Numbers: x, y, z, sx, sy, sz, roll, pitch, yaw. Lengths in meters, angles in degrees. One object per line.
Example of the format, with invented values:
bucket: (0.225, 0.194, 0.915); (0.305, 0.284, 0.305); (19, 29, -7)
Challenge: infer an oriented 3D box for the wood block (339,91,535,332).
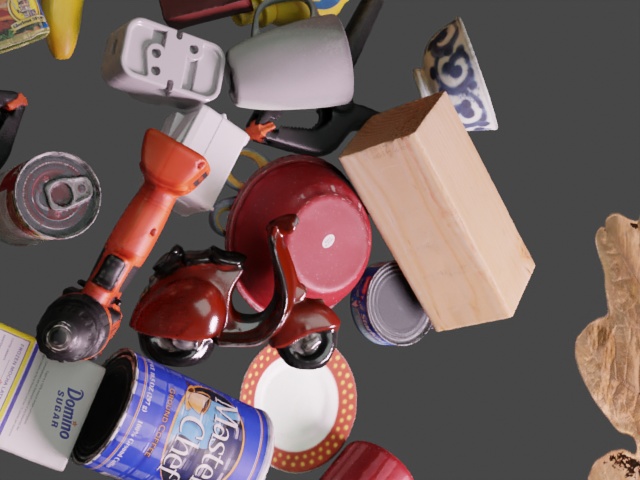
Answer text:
wood block: (0.115, -0.025, 1.028); (0.206, 0.090, 0.090); (59, 38, -20)

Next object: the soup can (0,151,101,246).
soup can: (-0.225, -0.030, 0.853); (0.068, 0.102, 0.068); (3, 84, -31)

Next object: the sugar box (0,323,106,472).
sugar box: (-0.269, 0.110, 0.849); (0.176, 0.048, 0.093); (31, 71, -30)

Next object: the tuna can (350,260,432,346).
tuna can: (0.073, 0.063, 1.070); (0.086, 0.034, 0.086); (3, 84, -32)

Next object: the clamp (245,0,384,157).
clamp: (0.020, -0.131, 1.052); (0.209, 0.036, 0.164); (-35, 104, -31)

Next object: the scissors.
scissors: (-0.021, -0.052, 1.032); (0.201, 0.016, 0.096); (-15, 96, -32)

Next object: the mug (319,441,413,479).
mug: (0.038, 0.252, 1.007); (0.081, 0.093, 0.117); (-46, 142, -34)

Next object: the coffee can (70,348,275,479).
coffee can: (-0.124, 0.165, 0.899); (0.140, 0.103, 0.102); (30, 71, -26)

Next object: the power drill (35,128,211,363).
power drill: (-0.155, 0.007, 0.829); (0.057, 0.184, 0.187); (31, 89, -6)

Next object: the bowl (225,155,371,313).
bowl: (-0.007, 0.001, 0.999); (0.161, 0.055, 0.162); (-4, 97, -34)

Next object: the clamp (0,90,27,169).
clamp: (-0.304, -0.074, 0.833); (0.171, 0.039, 0.120); (-57, 137, -31)

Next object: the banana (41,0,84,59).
banana: (-0.197, -0.251, 0.927); (0.069, 0.037, 0.197); (37, 68, -24)

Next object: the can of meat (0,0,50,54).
can of meat: (-0.279, -0.190, 0.861); (0.101, 0.058, 0.084); (-26, 103, -30)

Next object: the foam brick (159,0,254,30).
foam brick: (-0.105, -0.225, 0.953); (0.078, 0.051, 0.053); (-13, 90, 6)

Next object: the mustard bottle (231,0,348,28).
mustard bottle: (-0.010, -0.256, 1.030); (0.191, 0.058, 0.096); (-37, 95, -28)

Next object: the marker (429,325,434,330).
marker: (0.117, 0.032, 1.108); (0.020, 0.020, 0.121); (7, 82, -31)
